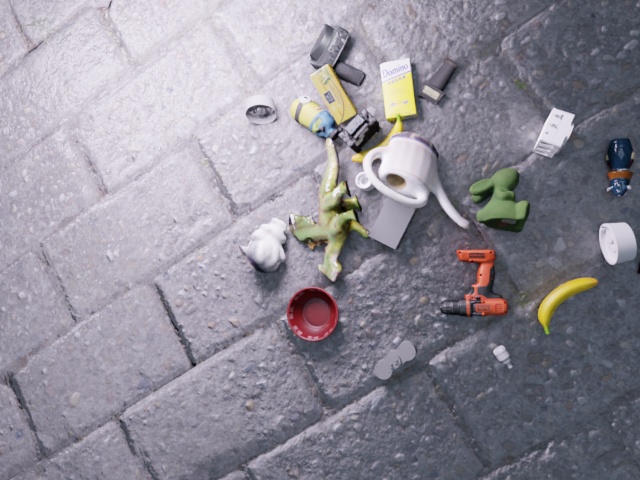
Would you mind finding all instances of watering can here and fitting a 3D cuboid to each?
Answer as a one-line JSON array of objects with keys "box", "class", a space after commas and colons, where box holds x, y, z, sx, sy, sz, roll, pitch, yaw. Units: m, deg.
[{"box": [0.286, -0.176, 1.462, 0.347, 0.102, 0.229, 25, 59, -8], "class": "watering can"}]

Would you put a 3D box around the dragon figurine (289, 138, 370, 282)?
[{"box": [0.005, -0.078, 1.558, 0.241, 0.122, 0.414, -23, 78, 20], "class": "dragon figurine"}]

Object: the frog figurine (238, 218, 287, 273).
[{"box": [-0.153, 0.018, 1.583, 0.159, 0.124, 0.136, -43, 110, 0], "class": "frog figurine"}]
